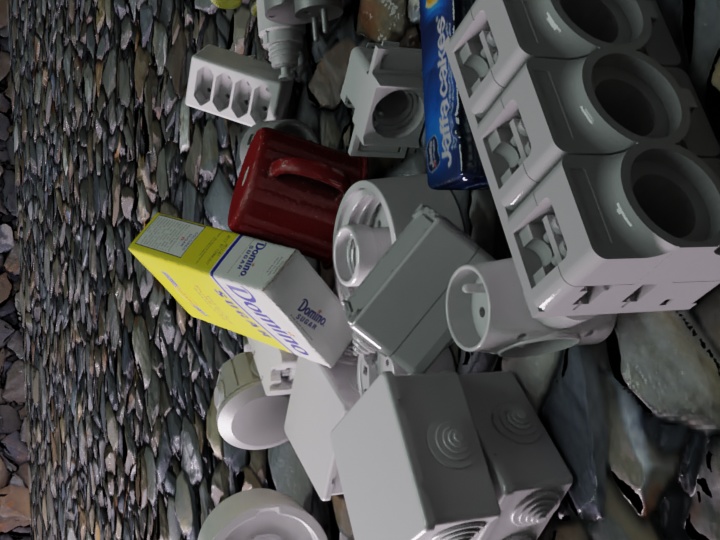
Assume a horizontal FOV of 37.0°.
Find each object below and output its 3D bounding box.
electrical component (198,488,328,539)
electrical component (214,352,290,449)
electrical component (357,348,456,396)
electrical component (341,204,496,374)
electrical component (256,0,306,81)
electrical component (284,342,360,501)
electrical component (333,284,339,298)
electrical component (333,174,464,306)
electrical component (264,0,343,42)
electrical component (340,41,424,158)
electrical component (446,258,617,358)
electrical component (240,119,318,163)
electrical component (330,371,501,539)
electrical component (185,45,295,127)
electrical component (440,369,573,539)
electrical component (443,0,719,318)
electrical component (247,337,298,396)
[{"bbox_3d":[-0.085,0.235,0.899,0.060,0.108,0.108,-151,62,-68],"label":"electrical component"},{"bbox_3d":[-0.085,0.111,0.921,0.051,0.080,0.080,-113,32,-47],"label":"electrical component"},{"bbox_3d":[0.031,0.069,0.707,0.055,0.047,0.055,179,90,-65],"label":"electrical component"},{"bbox_3d":[0.034,0.018,0.631,0.096,0.061,0.061,-51,10,5],"label":"electrical component"},{"bbox_3d":[-0.065,-0.198,0.902,0.040,0.040,0.078,162,104,-64],"label":"electrical component"},{"bbox_3d":[-0.014,0.109,0.803,0.099,0.048,0.099,-128,43,-51],"label":"electrical component"},{"bbox_3d":[0.000,0.000,0.784,0.035,0.035,0.061,34,120,60],"label":"electrical component"},{"bbox_3d":[0.017,-0.010,0.715,0.108,0.060,0.108,178,90,-65],"label":"electrical component"},{"bbox_3d":[-0.032,-0.212,0.817,0.138,0.052,0.073,161,106,-64],"label":"electrical component"},{"bbox_3d":[0.017,-0.119,0.733,0.063,0.042,0.081,-117,35,-48],"label":"electrical component"},{"bbox_3d":[0.095,0.013,0.533,0.079,0.077,0.044,143,122,-60],"label":"electrical component"},{"bbox_3d":[-0.066,-0.099,0.896,0.047,0.055,0.055,4,95,61],"label":"electrical component"},{"bbox_3d":[0.029,0.111,0.594,0.099,0.048,0.099,125,136,-52],"label":"electrical component"},{"bbox_3d":[-0.099,-0.166,0.949,0.075,0.083,0.047,-59,-14,-58],"label":"electrical component"},{"bbox_3d":[0.071,0.116,0.622,0.099,0.048,0.099,-116,35,-42],"label":"electrical component"},{"bbox_3d":[0.108,-0.060,0.486,0.061,0.089,0.150,127,135,-53],"label":"electrical component"},{"bbox_3d":[-0.055,0.052,0.879,0.050,0.056,0.089,114,145,-42],"label":"electrical component"}]
